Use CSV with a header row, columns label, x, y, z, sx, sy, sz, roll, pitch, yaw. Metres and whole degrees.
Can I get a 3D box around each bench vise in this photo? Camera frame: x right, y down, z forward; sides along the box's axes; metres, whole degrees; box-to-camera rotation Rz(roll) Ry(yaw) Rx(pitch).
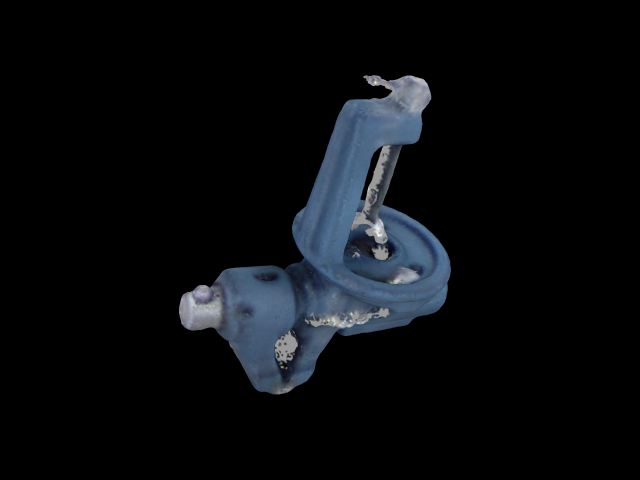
label,x,y,z,sx,sy,sz,roll,pitch,yaw
bench vise,0.012,0.007,0.393,0.208,0.220,0.121,-32,50,-31
